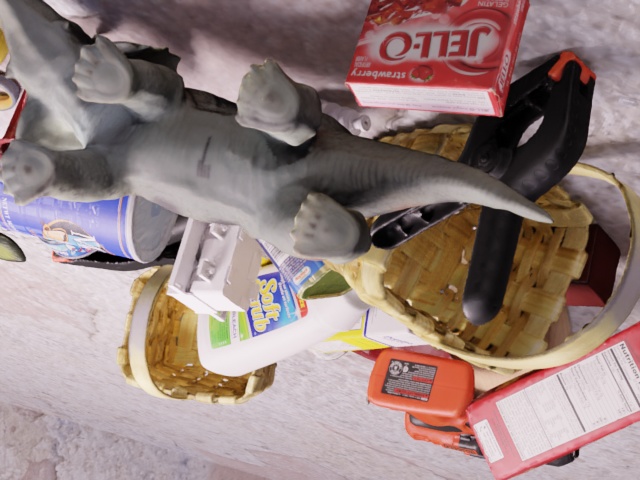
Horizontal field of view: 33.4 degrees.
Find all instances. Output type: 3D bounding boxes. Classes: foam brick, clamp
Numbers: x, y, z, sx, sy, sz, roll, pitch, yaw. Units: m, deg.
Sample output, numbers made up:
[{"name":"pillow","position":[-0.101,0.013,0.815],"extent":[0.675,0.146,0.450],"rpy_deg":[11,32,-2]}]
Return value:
[{"name":"foam brick","position":[0.197,0.020,0.871],"extent":[0.078,0.053,0.051],"rpy_deg":[1,155,39]},{"name":"clamp","position":[-0.172,0.000,1.084],"extent":[0.210,0.036,0.164],"rpy_deg":[0,156,1]},{"name":"clamp","position":[0.101,-0.040,0.655],"extent":[0.120,0.171,0.039],"rpy_deg":[28,174,45]}]

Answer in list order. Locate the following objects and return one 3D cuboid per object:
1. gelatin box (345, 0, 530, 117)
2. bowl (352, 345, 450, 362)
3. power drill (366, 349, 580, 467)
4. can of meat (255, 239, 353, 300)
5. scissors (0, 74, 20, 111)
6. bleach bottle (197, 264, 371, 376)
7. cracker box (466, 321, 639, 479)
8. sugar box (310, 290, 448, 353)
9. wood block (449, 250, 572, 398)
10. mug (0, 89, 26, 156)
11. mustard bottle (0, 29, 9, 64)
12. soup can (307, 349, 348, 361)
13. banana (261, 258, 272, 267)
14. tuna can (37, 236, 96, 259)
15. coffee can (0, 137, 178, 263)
[{"name":"gelatin box","position":[0.067,-0.110,0.602],"extent":[0.089,0.073,0.030],"rpy_deg":[7,158,25]},{"name":"bowl","position":[0.092,0.093,1.139],"extent":[0.162,0.055,0.162],"rpy_deg":[15,160,5]},{"name":"power drill","position":[0.142,0.168,1.029],"extent":[0.185,0.057,0.187],"rpy_deg":[4,156,31]},{"name":"can of meat","position":[-0.006,0.001,0.880],"extent":[0.084,0.057,0.101],"rpy_deg":[53,-157,17]},{"name":"scissors","position":[-0.309,-0.118,0.966],"extent":[0.096,0.016,0.202],"rpy_deg":[17,160,0]},{"name":"bleach bottle","position":[-0.026,0.057,1.033],"extent":[0.068,0.102,0.251],"rpy_deg":[17,151,-34]},{"name":"cracker box","position":[0.242,0.103,0.827],"extent":[0.214,0.072,0.163],"rpy_deg":[-35,163,35]},{"name":"sugar box","position":[0.051,0.056,1.021],"extent":[0.048,0.093,0.177],"rpy_deg":[23,161,-33]},{"name":"wood block","position":[0.184,0.094,1.021],"extent":[0.091,0.090,0.206],"rpy_deg":[9,158,21]},{"name":"mug","position":[-0.205,-0.096,0.843],"extent":[0.093,0.081,0.117],"rpy_deg":[12,159,13]},{"name":"mustard bottle","position":[-0.275,-0.155,0.779],"extent":[0.096,0.058,0.192],"rpy_deg":[31,157,-16]},{"name":"soup can","position":[-0.010,0.087,1.187],"extent":[0.069,0.068,0.102],"rpy_deg":[1,155,37]},{"name":"banana","position":[-0.035,-0.006,1.019],"extent":[0.069,0.037,0.198],"rpy_deg":[-2,168,-18]},{"name":"tuna can","position":[-0.240,-0.027,1.048],"extent":[0.086,0.086,0.033],"rpy_deg":[6,156,28]},{"name":"coffee can","position":[-0.208,-0.044,0.953],"extent":[0.140,0.102,0.103],"rpy_deg":[12,159,14]}]
